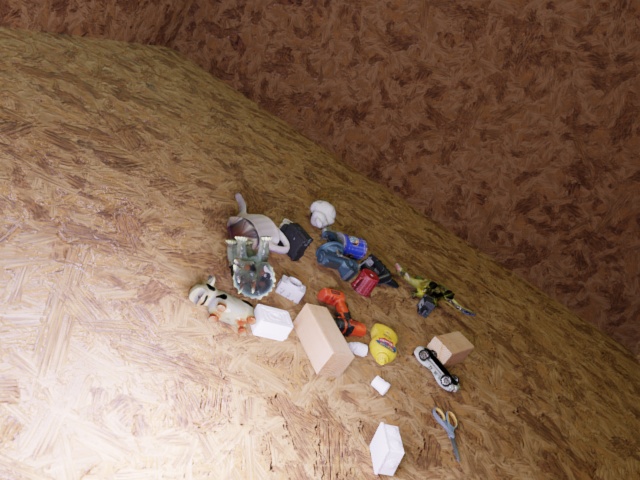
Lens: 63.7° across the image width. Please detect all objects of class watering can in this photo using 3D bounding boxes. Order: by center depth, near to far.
[{"bbox_3d":[-0.263,-0.060,1.935,0.351,0.102,0.225,42,24,21],"label":"watering can"}]

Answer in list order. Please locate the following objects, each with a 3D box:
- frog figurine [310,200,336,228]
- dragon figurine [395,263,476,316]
[{"bbox_3d":[0.007,-0.122,2.424,0.137,0.122,0.160,53,11,1],"label":"frog figurine"},{"bbox_3d":[0.522,0.226,2.409,0.408,0.121,0.246,29,14,-12],"label":"dragon figurine"}]
